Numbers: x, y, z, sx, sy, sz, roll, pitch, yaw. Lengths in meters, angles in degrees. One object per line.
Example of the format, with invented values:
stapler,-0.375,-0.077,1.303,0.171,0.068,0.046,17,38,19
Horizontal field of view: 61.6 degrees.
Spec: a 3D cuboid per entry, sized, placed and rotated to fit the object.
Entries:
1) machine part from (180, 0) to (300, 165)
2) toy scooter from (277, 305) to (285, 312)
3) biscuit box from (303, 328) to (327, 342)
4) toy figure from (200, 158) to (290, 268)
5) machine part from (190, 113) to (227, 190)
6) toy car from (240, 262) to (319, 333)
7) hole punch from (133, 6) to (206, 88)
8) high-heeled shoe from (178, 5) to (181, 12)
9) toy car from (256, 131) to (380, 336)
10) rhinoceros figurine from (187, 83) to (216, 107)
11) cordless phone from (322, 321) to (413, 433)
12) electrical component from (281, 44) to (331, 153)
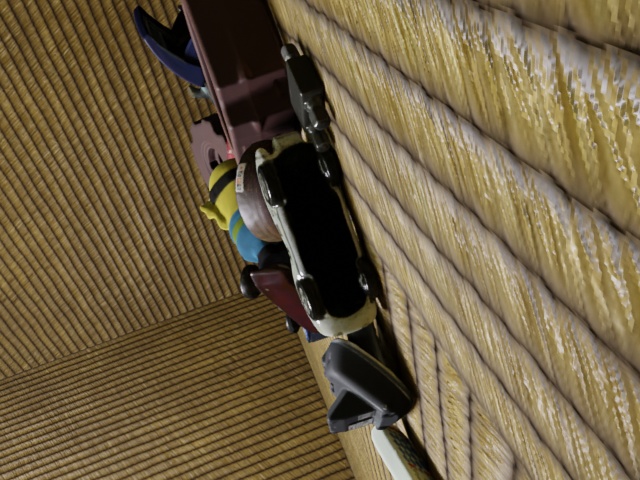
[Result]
machine part,-0.093,-0.201,0.638,0.201,0.087,0.201,105,144,-77
toy scooter,-0.027,0.018,0.751,0.135,0.075,0.183,-2,96,59
biscuit box,-0.003,0.123,0.907,0.202,0.063,0.059,91,159,-69
toy figure,-0.086,-0.033,0.701,0.082,0.089,0.180,15,-151,-44
machine part,-0.166,-0.140,0.947,0.180,0.056,0.179,40,146,35
toy car,-0.022,0.068,0.652,0.202,0.089,0.053,52,-140,-56
hole punch,-0.201,-0.283,0.768,0.142,0.092,0.115,58,170,41
high-heeled shoe,-0.212,-0.493,0.926,0.145,0.086,0.248,-49,-36,-63
toy car,-0.002,-0.006,0.518,0.056,0.073,0.201,173,78,-81
rhinoceros figurine,-0.181,-0.293,0.985,0.190,0.112,0.073,58,155,4
cordless phone,0.039,0.114,0.602,0.146,0.089,0.184,83,177,-64
electrical component,-0.013,-0.129,0.485,0.063,0.021,0.094,87,161,-68
